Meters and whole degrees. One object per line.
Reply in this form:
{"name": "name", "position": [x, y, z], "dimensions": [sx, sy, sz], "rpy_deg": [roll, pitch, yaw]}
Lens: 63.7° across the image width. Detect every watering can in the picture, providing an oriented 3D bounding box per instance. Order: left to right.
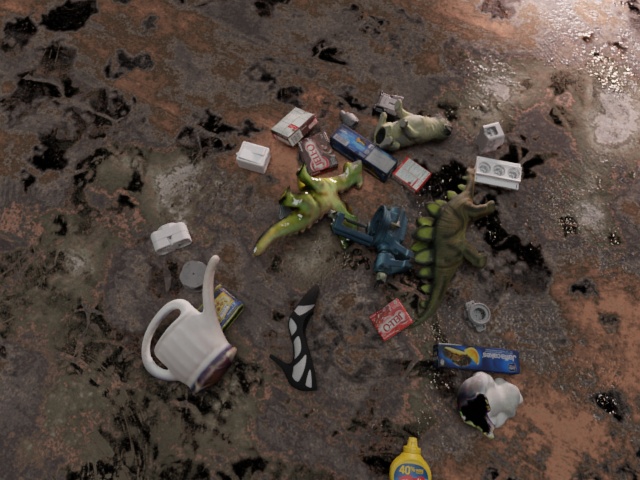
{"name": "watering can", "position": [-0.293, 0.224, 1.245], "dimensions": [0.225, 0.345, 0.104], "rpy_deg": [42, 13, 8]}

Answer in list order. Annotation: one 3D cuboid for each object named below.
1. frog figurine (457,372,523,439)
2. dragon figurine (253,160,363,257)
{"name": "frog figurine", "position": [0.409, 0.380, 1.239], "dimensions": [0.161, 0.138, 0.121], "rpy_deg": [-22, -5, -43]}
{"name": "dragon figurine", "position": [0.004, -0.069, 1.370], "dimensions": [0.241, 0.418, 0.120], "rpy_deg": [33, -27, -12]}
